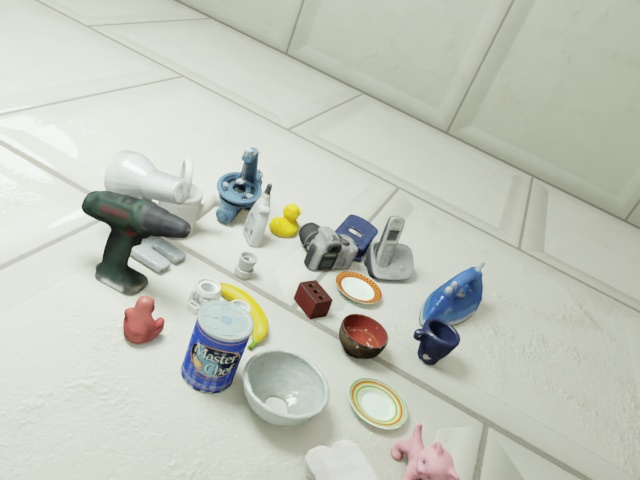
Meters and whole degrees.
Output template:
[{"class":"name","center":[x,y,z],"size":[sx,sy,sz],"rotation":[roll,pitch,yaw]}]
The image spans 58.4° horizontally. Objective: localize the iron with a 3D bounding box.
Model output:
[{"class":"iron","center":[0.362,0.142,1.533],"size":[0.118,0.141,0.259],"rotation":[38,32,24]}]

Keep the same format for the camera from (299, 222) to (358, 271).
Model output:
[{"class":"camera","center":[0.014,0.006,1.550],"size":[0.144,0.101,0.136],"rotation":[0,37,-36]}]

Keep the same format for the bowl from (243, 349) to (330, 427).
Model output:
[{"class":"bowl","center":[-0.071,0.286,1.060],"size":[0.167,0.075,0.167],"rotation":[18,30,-10]}]

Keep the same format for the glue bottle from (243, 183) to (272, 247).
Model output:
[{"class":"glue bottle","center":[-0.154,-0.071,1.482],"size":[0.037,0.173,0.078],"rotation":[5,34,-29]}]

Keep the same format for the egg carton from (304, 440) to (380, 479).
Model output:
[{"class":"egg carton","center":[0.043,0.406,0.949],"size":[0.107,0.069,0.150],"rotation":[-1,37,-36]}]

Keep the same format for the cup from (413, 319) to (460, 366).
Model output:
[{"class":"cup","center":[0.257,0.245,1.337],"size":[0.118,0.095,0.091],"rotation":[7,33,-26]}]

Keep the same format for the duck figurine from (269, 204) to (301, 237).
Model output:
[{"class":"duck figurine","center":[-0.091,-0.061,1.599],"size":[0.077,0.086,0.105],"rotation":[37,32,23]}]

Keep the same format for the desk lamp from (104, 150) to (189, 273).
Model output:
[{"class":"desk lamp","center":[-0.382,-0.072,1.282],"size":[0.203,0.213,0.118],"rotation":[30,30,12]}]

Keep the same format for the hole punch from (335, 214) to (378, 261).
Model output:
[{"class":"hole punch","center":[0.100,-0.008,1.643],"size":[0.108,0.091,0.101],"rotation":[31,30,14]}]

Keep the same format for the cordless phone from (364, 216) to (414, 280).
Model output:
[{"class":"cordless phone","center":[0.212,0.020,1.580],"size":[0.148,0.185,0.094],"rotation":[2,35,-32]}]

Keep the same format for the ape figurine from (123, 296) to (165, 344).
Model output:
[{"class":"ape figurine","center":[-0.334,0.145,1.085],"size":[0.077,0.092,0.076],"rotation":[28,30,9]}]

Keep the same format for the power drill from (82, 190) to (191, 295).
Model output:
[{"class":"power drill","center":[-0.381,0.004,1.164],"size":[0.229,0.208,0.076],"rotation":[27,29,6]}]

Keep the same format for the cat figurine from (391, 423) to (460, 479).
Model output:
[{"class":"cat figurine","center":[0.193,0.391,1.030],"size":[0.067,0.118,0.127],"rotation":[9,32,-24]}]

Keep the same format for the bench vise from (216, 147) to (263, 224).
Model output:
[{"class":"bench vise","center":[-0.210,-0.173,1.561],"size":[0.121,0.219,0.207],"rotation":[17,30,-10]}]

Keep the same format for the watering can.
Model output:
[{"class":"watering can","center":[-0.329,-0.107,1.395],"size":[0.173,0.194,0.100],"rotation":[-4,39,-39]}]
